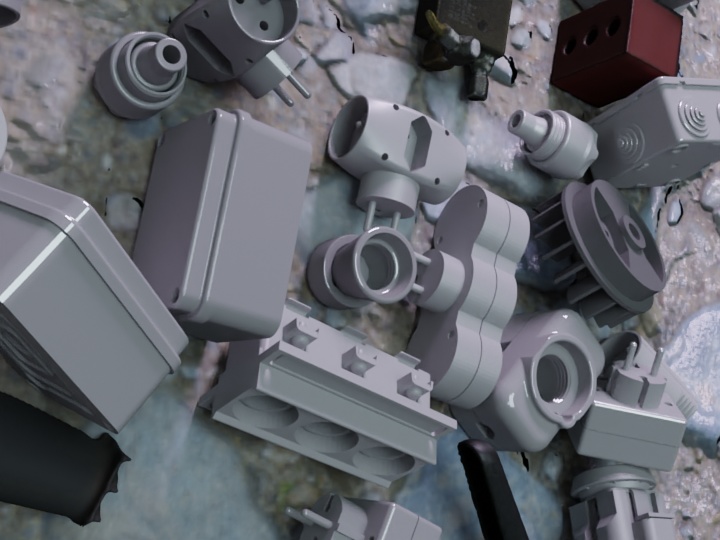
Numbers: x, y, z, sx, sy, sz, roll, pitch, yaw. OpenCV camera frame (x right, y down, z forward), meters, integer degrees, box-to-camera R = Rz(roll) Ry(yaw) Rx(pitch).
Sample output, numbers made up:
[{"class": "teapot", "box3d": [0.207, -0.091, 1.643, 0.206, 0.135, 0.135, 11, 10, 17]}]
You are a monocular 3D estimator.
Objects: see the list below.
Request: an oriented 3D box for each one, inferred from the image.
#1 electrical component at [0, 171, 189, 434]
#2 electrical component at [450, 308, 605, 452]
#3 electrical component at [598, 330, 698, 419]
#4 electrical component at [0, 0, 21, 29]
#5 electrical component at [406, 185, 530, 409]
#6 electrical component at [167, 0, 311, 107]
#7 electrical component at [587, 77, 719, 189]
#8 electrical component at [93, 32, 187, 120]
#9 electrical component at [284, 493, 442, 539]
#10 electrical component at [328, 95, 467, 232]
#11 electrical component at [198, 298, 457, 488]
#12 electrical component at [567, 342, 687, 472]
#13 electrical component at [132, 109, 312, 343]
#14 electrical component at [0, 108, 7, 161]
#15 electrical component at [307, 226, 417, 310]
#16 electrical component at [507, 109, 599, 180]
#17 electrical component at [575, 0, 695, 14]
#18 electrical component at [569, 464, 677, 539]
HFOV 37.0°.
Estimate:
[{"class": "electrical component", "box3d": [-0.141, 0.015, 0.504, 0.057, 0.078, 0.113, -52, 139, -24]}, {"class": "electrical component", "box3d": [0.112, 0.071, 0.697, 0.095, 0.059, 0.053, -46, 109, -29]}, {"class": "electrical component", "box3d": [0.206, 0.085, 0.767, 0.081, 0.043, 0.043, 44, 62, -21]}, {"class": "electrical component", "box3d": [-0.205, -0.143, 0.495, 0.099, 0.099, 0.064, -4, 92, -34]}, {"class": "electrical component", "box3d": [0.054, 0.010, 0.671, 0.074, 0.052, 0.138, 24, 71, -29]}, {"class": "electrical component", "box3d": [-0.059, -0.122, 0.598, 0.079, 0.077, 0.043, 46, 61, -21]}, {"class": "electrical component", "box3d": [0.218, -0.095, 0.768, 0.100, 0.100, 0.048, -5, 74, -34]}, {"class": "electrical component", "box3d": [-0.112, -0.106, 0.570, 0.043, 0.062, 0.043, 5, 81, -33]}, {"class": "electrical component", "box3d": [-0.008, 0.150, 0.603, 0.077, 0.066, 0.047, 33, 67, -26]}, {"class": "electrical component", "box3d": [0.020, -0.057, 0.663, 0.077, 0.043, 0.079, 22, 72, -30]}, {"class": "electrical component", "box3d": [-0.017, 0.069, 0.608, 0.121, 0.079, 0.063, 27, 47, -28]}, {"class": "electrical component", "box3d": [0.181, 0.085, 0.715, 0.066, 0.047, 0.076, 12, 106, -3]}, {"class": "electrical component", "box3d": [-0.077, -0.022, 0.573, 0.057, 0.078, 0.113, 19, 74, -33]}, {"class": "electrical component", "box3d": [-0.203, -0.062, 0.513, 0.055, 0.047, 0.055, 5, 81, -33]}, {"class": "electrical component", "box3d": [0.000, 0.000, 0.635, 0.045, 0.055, 0.045, 5, 81, -33]}, {"class": "electrical component", "box3d": [0.130, -0.090, 0.741, 0.062, 0.043, 0.043, 23, 72, -28]}, {"class": "electrical component", "box3d": [0.228, -0.253, 0.800, 0.062, 0.089, 0.150, 41, 64, -22]}, {"class": "electrical component", "box3d": [0.173, 0.164, 0.720, 0.058, 0.078, 0.057, 10, 60, -27]}]
